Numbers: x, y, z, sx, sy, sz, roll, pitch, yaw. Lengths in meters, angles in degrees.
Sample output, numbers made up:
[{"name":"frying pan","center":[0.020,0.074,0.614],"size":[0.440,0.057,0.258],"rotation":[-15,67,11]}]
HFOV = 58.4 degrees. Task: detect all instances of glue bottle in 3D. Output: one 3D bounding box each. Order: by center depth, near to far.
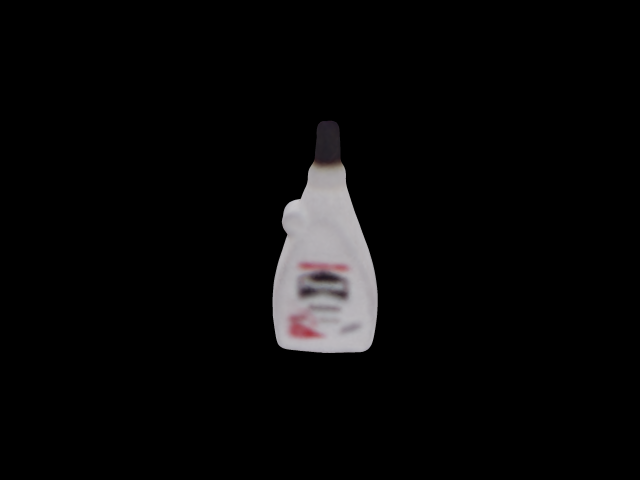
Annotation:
[{"name":"glue bottle","center":[0.004,0.001,0.400],"size":[0.078,0.173,0.037],"rotation":[0,28,0]}]
